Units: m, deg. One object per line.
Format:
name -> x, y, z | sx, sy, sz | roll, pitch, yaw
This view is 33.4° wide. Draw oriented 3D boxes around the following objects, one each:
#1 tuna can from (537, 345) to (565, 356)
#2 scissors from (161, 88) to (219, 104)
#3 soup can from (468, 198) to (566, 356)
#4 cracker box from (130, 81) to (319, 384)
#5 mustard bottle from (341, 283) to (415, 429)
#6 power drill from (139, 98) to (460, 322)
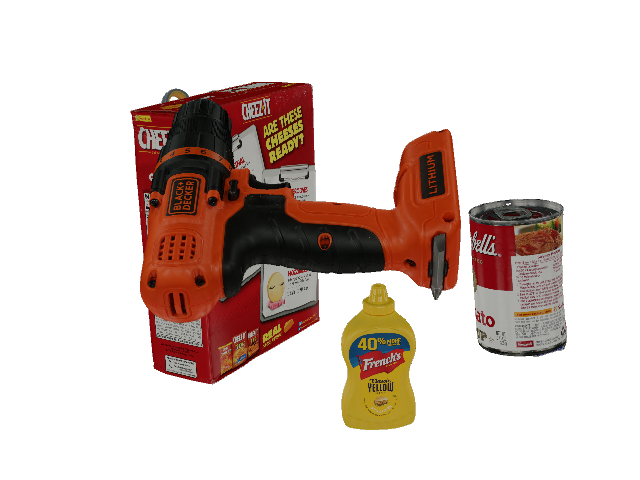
tuna can -> 0.245, 0.088, 1.210 | 0.033, 0.086, 0.086 | -15, 2, -7
scissors -> -0.107, -0.076, 1.155 | 0.096, 0.202, 0.016 | -33, 13, -36
soup can -> 0.146, 0.026, 0.785 | 0.068, 0.102, 0.068 | -5, 14, 1
cracker box -> -0.072, -0.013, 0.872 | 0.072, 0.214, 0.163 | 7, 18, 31
mustard bottle -> 0.075, 0.148, 1.380 | 0.096, 0.192, 0.058 | -2, 17, -3
power drill -> -0.012, -0.027, 0.653 | 0.187, 0.057, 0.184 | -3, 44, 3
